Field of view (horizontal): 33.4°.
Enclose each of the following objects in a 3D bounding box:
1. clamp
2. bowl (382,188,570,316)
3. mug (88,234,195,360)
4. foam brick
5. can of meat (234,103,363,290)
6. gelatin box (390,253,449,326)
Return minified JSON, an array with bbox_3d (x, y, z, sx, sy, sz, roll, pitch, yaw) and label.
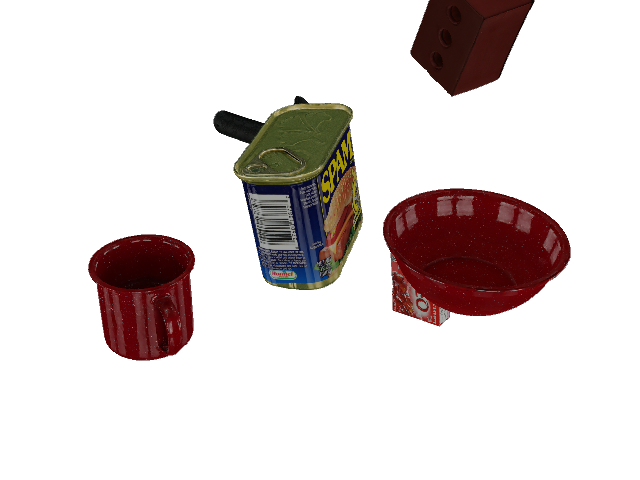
[{"bbox_3d":[-0.034,-0.103,1.131,0.120,0.039,0.172,-15,39,-23],"label":"clamp"},{"bbox_3d":[0.132,0.017,0.932,0.162,0.055,0.162,3,34,-2],"label":"bowl"},{"bbox_3d":[-0.150,0.058,0.945,0.093,0.081,0.117,-19,36,-27],"label":"mug"},{"bbox_3d":[0.108,-0.153,0.772,0.051,0.053,0.078,-25,-28,-30],"label":"foam brick"},{"bbox_3d":[-0.010,-0.029,0.686,0.057,0.084,0.102,2,32,18],"label":"can of meat"},{"bbox_3d":[0.127,0.057,1.357,0.073,0.089,0.030,17,34,35],"label":"gelatin box"}]
